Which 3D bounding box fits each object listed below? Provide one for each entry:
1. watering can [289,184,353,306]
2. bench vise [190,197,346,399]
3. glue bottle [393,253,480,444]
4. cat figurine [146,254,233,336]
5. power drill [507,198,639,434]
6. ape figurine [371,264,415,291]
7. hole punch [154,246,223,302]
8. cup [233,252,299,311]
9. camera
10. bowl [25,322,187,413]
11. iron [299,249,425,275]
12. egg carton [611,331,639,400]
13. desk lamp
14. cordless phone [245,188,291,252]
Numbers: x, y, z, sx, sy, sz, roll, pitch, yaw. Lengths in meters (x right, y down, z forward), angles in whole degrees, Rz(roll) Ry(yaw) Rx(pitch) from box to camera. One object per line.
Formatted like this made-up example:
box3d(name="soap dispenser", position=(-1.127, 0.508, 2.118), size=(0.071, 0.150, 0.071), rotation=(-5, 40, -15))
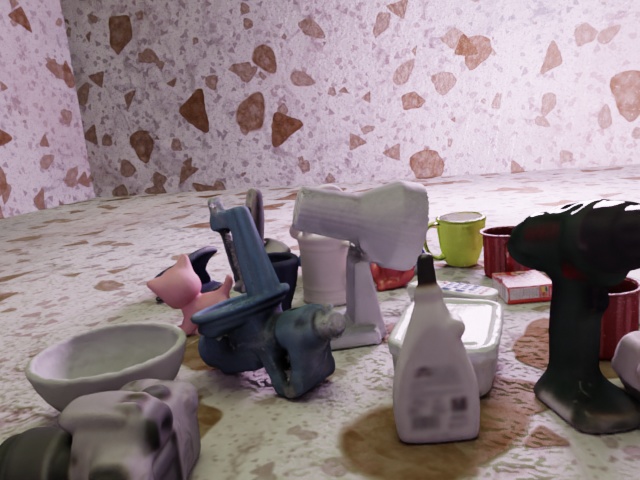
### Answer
box3d(name="watering can", position=(0.007, 0.004, 0.959), size=(0.172, 0.194, 0.101), rotation=(2, 14, 33))
box3d(name="bench vise", position=(-0.061, 0.057, 0.662), size=(0.207, 0.220, 0.122), rotation=(-1, 12, 19))
box3d(name="glue bottle", position=(0.101, 0.096, 0.514), size=(0.078, 0.173, 0.037), rotation=(-5, 12, 4))
box3d(name="cat figurine", position=(-0.188, 0.081, 0.863), size=(0.127, 0.118, 0.067), rotation=(-4, 12, 5))
box3d(name="power drill", position=(0.251, 0.061, 0.529), size=(0.076, 0.208, 0.229), rotation=(-7, 12, -10))
box3d(name="ape figurine", position=(0.127, 0.036, 1.001), size=(0.077, 0.092, 0.076), rotation=(0, 13, 26))
box3d(name="hole punch", position=(-0.247, 0.060, 1.059), size=(0.100, 0.091, 0.109), rotation=(-1, 12, 21))
box3d(name="cup", position=(-0.083, 0.076, 0.895), size=(0.091, 0.095, 0.118), rotation=(5, 15, 41))
box3d(name="camera", position=(-0.181, 0.169, 0.468), size=(0.136, 0.101, 0.143), rotation=(-4, 12, 5))
box3d(name="bowl", position=(-0.229, 0.152, 0.637), size=(0.167, 0.075, 0.167), rotation=(-5, 11, 1))
box3d(name="iron", position=(0.084, -0.004, 1.097), size=(0.257, 0.141, 0.119), rotation=(-3, 12, 14))
box3d(name="egg carton", position=(0.336, 0.128, 0.511), size=(0.107, 0.069, 0.150), rotation=(-5, 11, -1))
box3d(name="desk lamp", position=(0.046, 0.028, 0.771), size=(0.203, 0.214, 0.117), rotation=(-7, 12, -9))
box3d(name="cordless phone", position=(-0.109, -0.001, 1.058), size=(0.094, 0.185, 0.147), rotation=(-11, 13, -27))
